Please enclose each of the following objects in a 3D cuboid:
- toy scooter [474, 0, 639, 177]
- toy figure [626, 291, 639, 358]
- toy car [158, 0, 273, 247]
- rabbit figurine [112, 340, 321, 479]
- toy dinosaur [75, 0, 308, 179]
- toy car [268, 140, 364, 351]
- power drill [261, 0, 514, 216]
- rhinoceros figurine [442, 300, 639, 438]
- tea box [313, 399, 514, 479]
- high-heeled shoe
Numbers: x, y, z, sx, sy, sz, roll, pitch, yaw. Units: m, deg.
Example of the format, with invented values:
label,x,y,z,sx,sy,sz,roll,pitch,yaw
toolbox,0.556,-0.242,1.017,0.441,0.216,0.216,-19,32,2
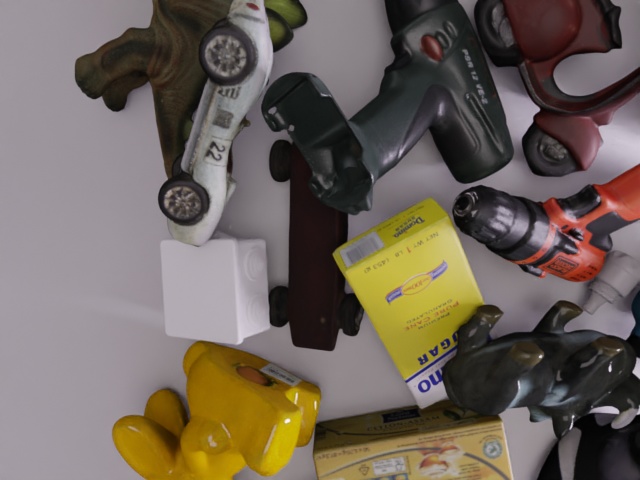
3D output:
label,x,y,z,sx,sy,sz,roll,pitch,yaw
toy scooter,0.217,-0.152,0.445,0.135,0.075,0.183,-20,97,32
toy figure,0.333,0.033,0.465,0.089,0.082,0.180,36,97,-2
toy car,-0.080,-0.090,0.422,0.056,0.074,0.201,18,115,-13
rabbit figurine,-0.099,0.188,0.476,0.162,0.122,0.173,21,97,6
toy dinosaur,-0.107,-0.260,0.457,0.199,0.105,0.470,-1,103,-5
toy car,-0.001,-0.001,0.491,0.089,0.053,0.202,2,95,18
power drill,0.054,-0.130,0.434,0.207,0.086,0.232,-38,101,-37
rhinoceros figurine,0.196,0.114,0.449,0.190,0.073,0.112,7,111,-21
tea box,0.085,0.211,0.494,0.170,0.068,0.098,-9,94,2
high-heeled shoe,0.300,0.184,0.444,0.249,0.145,0.086,-38,91,3
